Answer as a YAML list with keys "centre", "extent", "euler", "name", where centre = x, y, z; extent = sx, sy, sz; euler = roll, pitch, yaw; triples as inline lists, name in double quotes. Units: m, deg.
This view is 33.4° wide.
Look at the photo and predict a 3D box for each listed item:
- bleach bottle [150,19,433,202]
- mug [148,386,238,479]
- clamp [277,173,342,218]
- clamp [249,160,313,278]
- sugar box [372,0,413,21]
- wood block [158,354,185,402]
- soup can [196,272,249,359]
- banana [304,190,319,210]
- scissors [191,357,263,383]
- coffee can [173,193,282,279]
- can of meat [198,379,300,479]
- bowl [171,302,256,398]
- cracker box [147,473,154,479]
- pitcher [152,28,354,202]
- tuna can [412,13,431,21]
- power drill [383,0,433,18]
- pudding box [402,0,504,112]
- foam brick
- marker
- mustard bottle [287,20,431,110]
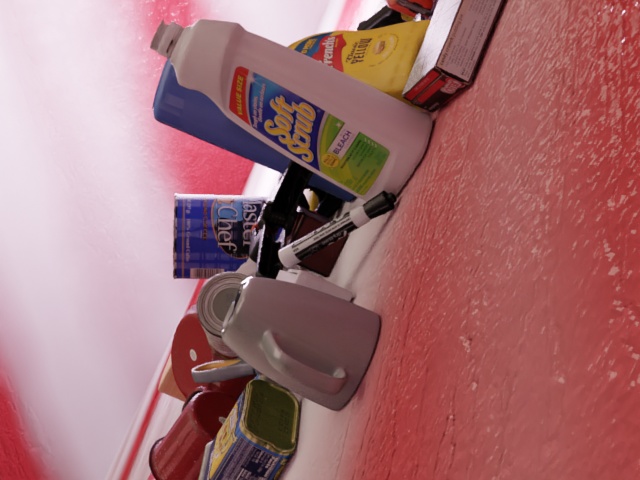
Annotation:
- centre: [-0.032, -0.120, 0.941]
  extent: [0.103, 0.250, 0.068]
  euler: [-56, 12, 47]
  name: "bleach bottle"
- centre: [-0.113, 0.196, 1.061]
  extent: [0.082, 0.093, 0.117]
  euler: [-55, 34, 27]
  name: "mug"
- centre: [-0.002, -0.079, 1.243]
  extent: [0.039, 0.120, 0.171]
  euler: [119, 150, -53]
  name: "clamp"
- centre: [-0.046, -0.014, 1.095]
  extent: [0.210, 0.036, 0.164]
  euler: [135, 154, -71]
  name: "clamp"
- centre: [0.107, -0.306, 1.324]
  extent: [0.176, 0.048, 0.093]
  euler: [-60, 13, 20]
  name: "sugar box"
- centre: [-0.125, 0.117, 1.381]
  extent: [0.206, 0.090, 0.090]
  euler: [-60, 10, 33]
  name: "wood block"
- centre: [-0.084, 0.077, 1.051]
  extent: [0.102, 0.068, 0.068]
  euler: [89, -157, -71]
  name: "soup can"
- centre: [-0.015, -0.053, 1.297]
  extent: [0.070, 0.037, 0.198]
  euler: [-43, 27, 26]
  name: "banana"
- centre: [-0.035, 0.108, 0.956]
  extent: [0.202, 0.016, 0.096]
  euler: [-12, 3, 44]
  name: "scissors"
- centre: [-0.103, -0.003, 1.268]
  extent: [0.103, 0.140, 0.103]
  euler: [-179, 90, -84]
  name: "coffee can"
- centre: [-0.060, 0.180, 0.922]
  extent: [0.084, 0.057, 0.102]
  euler: [-60, 10, 20]
  name: "can of meat"
- centre: [-0.115, 0.125, 1.153]
  extent: [0.162, 0.055, 0.162]
  euler: [-6, 83, 53]
  name: "bowl"
- centre: [-0.196, 0.367, 1.170]
  extent: [0.164, 0.072, 0.214]
  euler: [-109, 44, -80]
  name: "cracker box"
- centre: [-0.052, -0.140, 1.150]
  extent: [0.149, 0.242, 0.145]
  euler: [117, 170, -55]
  name: "pitcher"
- centre: [0.096, -0.184, 1.082]
  extent: [0.086, 0.033, 0.086]
  euler: [-62, 9, 17]
  name: "tuna can"
- centre: [0.120, -0.357, 1.201]
  extent: [0.188, 0.057, 0.184]
  euler: [-63, 28, 24]
  name: "power drill"
- centre: [0.117, -0.174, 0.912]
  extent: [0.090, 0.039, 0.113]
  euler: [151, 141, -74]
  name: "pudding box"
- centre: [-0.007, 0.001, 1.129]
  extent: [0.078, 0.051, 0.053]
  euler: [-115, 49, -80]
  name: "foam brick"
- centre: [0.016, -0.010, 0.953]
  extent: [0.121, 0.020, 0.020]
  euler: [-30, 23, 21]
  name: "marker"
- centre: [0.018, -0.162, 1.027]
  extent: [0.192, 0.058, 0.096]
  euler: [1, 54, 30]
  name: "mustard bottle"
